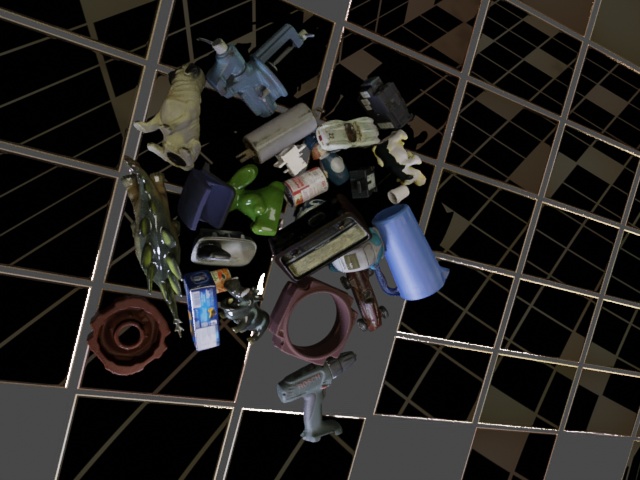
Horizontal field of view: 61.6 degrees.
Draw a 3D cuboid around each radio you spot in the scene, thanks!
[{"bbox_3d":[-0.003,-0.004,1.295,0.230,0.073,0.131,-32,139,8],"label":"radio"}]

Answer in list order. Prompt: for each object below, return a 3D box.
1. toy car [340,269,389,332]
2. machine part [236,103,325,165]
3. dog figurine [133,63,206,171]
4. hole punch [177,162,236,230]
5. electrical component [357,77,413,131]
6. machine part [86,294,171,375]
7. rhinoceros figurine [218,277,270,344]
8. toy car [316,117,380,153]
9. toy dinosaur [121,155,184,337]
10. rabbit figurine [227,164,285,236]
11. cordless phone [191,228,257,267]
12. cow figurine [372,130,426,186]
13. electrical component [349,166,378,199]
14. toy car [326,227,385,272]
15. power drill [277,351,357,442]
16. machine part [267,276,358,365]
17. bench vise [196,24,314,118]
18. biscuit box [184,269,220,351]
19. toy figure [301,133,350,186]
[{"bbox_3d":[0.125,0.159,1.455,0.089,0.053,0.202,-27,108,-21],"label":"toy car"},{"bbox_3d":[-0.094,-0.253,1.272,0.243,0.079,0.079,-35,111,-14],"label":"machine part"},{"bbox_3d":[-0.290,-0.270,1.182,0.172,0.121,0.190,78,34,-58],"label":"dog figurine"},{"bbox_3d":[-0.267,-0.089,1.185,0.092,0.116,0.142,-13,131,-58],"label":"hole punch"},{"bbox_3d":[0.156,-0.342,1.344,0.058,0.115,0.134,-44,115,-13],"label":"electrical component"},{"bbox_3d":[-0.432,0.211,1.217,0.179,0.056,0.179,-4,100,-23],"label":"machine part"},{"bbox_3d":[-0.177,0.166,1.279,0.112,0.073,0.190,-41,136,-12],"label":"rhinoceros figurine"},{"bbox_3d":[0.074,-0.261,1.327,0.202,0.056,0.073,-16,87,-39],"label":"toy car"},{"bbox_3d":[-0.345,0.022,1.145,0.105,0.199,0.470,-13,137,-10],"label":"toy dinosaur"},{"bbox_3d":[-0.173,-0.094,1.246,0.170,0.121,0.159,12,101,-10],"label":"rabbit figurine"},{"bbox_3d":[-0.206,0.025,1.213,0.146,0.184,0.088,6,92,-24],"label":"cordless phone"},{"bbox_3d":[0.212,-0.199,1.419,0.098,0.068,0.167,-36,108,-8],"label":"cow figurine"},{"bbox_3d":[0.104,-0.142,1.359,0.119,0.048,0.074,-37,121,-57],"label":"electrical component"},{"bbox_3d":[0.085,0.034,1.367,0.162,0.103,0.109,-15,108,6],"label":"toy car"},{"bbox_3d":[0.008,0.420,1.435,0.232,0.086,0.207,-13,108,-19],"label":"power drill"},{"bbox_3d":[-0.018,0.206,1.382,0.201,0.087,0.201,26,87,-25],"label":"machine part"},{"bbox_3d":[-0.129,-0.396,1.190,0.240,0.129,0.223,-43,129,-1],"label":"bench vise"},{"bbox_3d":[-0.269,0.162,1.231,0.059,0.063,0.202,-12,130,-21],"label":"biscuit box"},{"bbox_3d":[0.016,-0.208,1.341,0.154,0.058,0.064,52,39,-21],"label":"toy figure"}]
